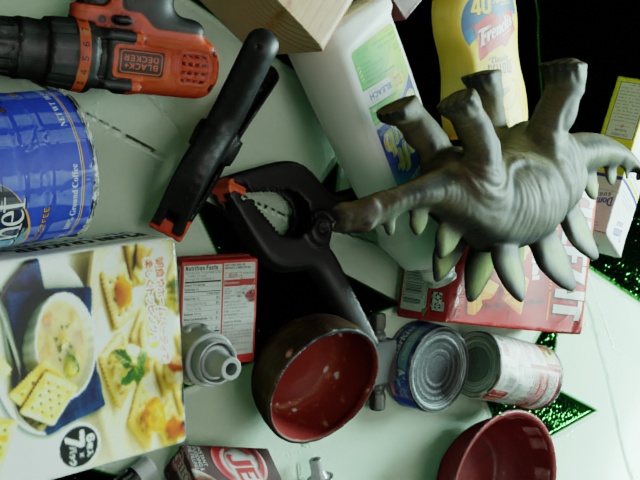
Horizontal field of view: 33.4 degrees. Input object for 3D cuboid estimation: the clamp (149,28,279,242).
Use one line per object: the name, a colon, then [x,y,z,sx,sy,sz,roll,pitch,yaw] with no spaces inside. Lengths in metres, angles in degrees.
clamp: [-0.076,-0.080,0.827,0.039,0.120,0.171,32,95,6]

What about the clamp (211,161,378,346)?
clamp: [-0.006,0.001,0.911,0.209,0.036,0.164,17,76,-39]

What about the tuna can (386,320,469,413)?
tuna can: [0.103,0.122,1.024,0.085,0.034,0.086,-6,99,-40]

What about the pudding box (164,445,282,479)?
pudding box: [-0.064,0.217,0.849,0.089,0.113,0.039,11,127,-40]

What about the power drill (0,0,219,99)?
power drill: [-0.150,-0.195,0.740,0.184,0.057,0.188,2,103,-32]

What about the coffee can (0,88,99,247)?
coffee can: [-0.228,-0.042,0.681,0.140,0.103,0.103,-11,103,-39]

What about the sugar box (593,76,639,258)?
sugar box: [0.326,-0.078,1.164,0.093,0.048,0.176,37,73,-59]

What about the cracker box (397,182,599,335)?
cracker box: [0.181,0.005,1.049,0.213,0.072,0.164,8,89,-40]

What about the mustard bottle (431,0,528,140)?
mustard bottle: [0.148,-0.195,1.006,0.096,0.058,0.191,-19,107,-37]

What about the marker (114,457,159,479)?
marker: [-0.175,0.207,0.811,0.120,0.020,0.020,-34,116,-32]

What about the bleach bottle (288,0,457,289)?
bleach bottle: [0.062,-0.076,0.918,0.102,0.068,0.251,-40,112,-40]

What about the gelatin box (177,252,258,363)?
gelatin box: [-0.089,0.056,0.858,0.073,0.030,0.089,-3,98,-38]

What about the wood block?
wood block: [-0.003,-0.257,0.850,0.090,0.091,0.206,41,69,-36]

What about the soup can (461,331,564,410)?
soup can: [0.187,0.132,1.074,0.102,0.069,0.068,16,85,-40]

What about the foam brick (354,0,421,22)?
foam brick: [0.052,-0.234,0.924,0.051,0.053,0.078,-52,125,-22]

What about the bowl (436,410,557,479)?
bowl: [0.168,0.246,1.080,0.161,0.055,0.162,-6,100,-39]
